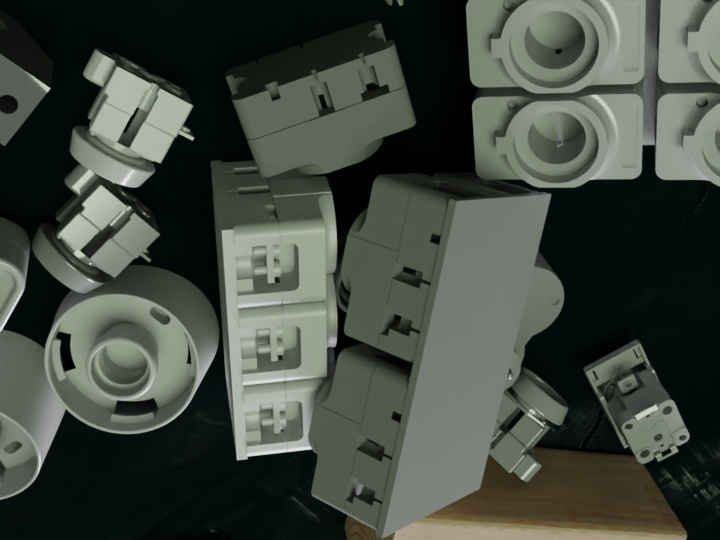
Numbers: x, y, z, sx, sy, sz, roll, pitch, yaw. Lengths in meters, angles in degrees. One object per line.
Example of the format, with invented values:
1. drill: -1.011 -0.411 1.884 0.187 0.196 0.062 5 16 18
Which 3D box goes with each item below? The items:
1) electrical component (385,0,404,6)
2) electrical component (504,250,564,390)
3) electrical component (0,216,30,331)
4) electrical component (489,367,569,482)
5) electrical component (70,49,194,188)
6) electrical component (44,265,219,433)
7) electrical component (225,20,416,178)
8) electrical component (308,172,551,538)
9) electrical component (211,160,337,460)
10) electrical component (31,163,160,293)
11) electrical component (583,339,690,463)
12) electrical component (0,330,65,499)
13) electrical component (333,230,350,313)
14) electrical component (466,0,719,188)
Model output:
1. electrical component: 0.018 -0.166 0.559 0.040 0.040 0.046 -30 126 5
2. electrical component: 0.078 0.054 0.678 0.052 0.073 0.138 25 111 -24
3. electrical component: -0.231 -0.010 0.581 0.095 0.059 0.053 26 111 -24
4. electrical component: 0.106 0.099 0.722 0.055 0.066 0.048 -50 162 10
5. electrical component: -0.124 -0.078 0.575 0.066 0.048 0.055 26 103 -24
6. electrical component: -0.137 0.047 0.646 0.099 0.064 0.099 0 110 -1
7. electrical component: -0.020 -0.090 0.587 0.089 0.050 0.055 -19 122 -1
8. electrical component: 0.037 0.041 0.607 0.105 0.060 0.186 -9 114 -54
9. electrical component: -0.048 0.021 0.621 0.062 0.089 0.150 -5 120 -9
10. electrical component: -0.149 -0.020 0.602 0.055 0.048 0.066 -44 119 5
11. electrical component: 0.190 0.093 0.732 0.042 0.063 0.081 -30 121 4
12. electrical component: -0.232 0.090 0.650 0.099 0.064 0.099 0 129 -1
13. electrical component: 0.000 0.000 0.646 0.040 0.046 0.040 -6 120 -10
14. electrical component: 0.154 -0.104 0.571 0.186 0.060 0.105 1 121 14
